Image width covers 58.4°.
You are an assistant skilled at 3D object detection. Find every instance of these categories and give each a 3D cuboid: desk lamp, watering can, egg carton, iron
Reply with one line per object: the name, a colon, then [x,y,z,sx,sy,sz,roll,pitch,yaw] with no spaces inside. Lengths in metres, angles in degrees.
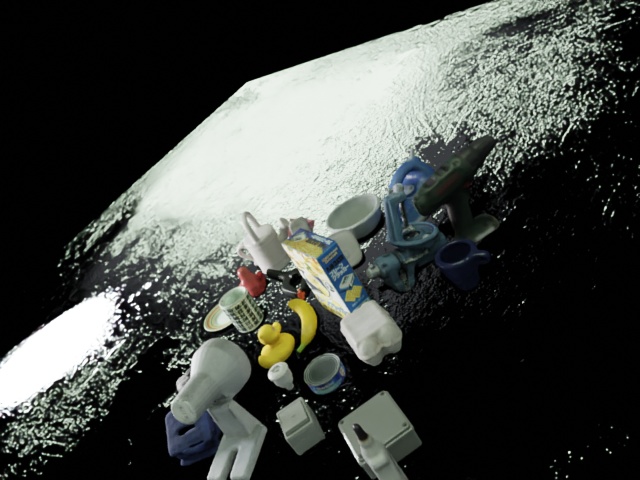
desk lamp: [-0.196,0.332,1.130,0.117,0.214,0.203,-17,32,25]
watering can: [-0.164,-0.007,1.659,0.173,0.194,0.100,-35,29,-6]
egg carton: [0.108,0.194,1.207,0.107,0.069,0.150,-34,28,-4]
iron: [0.226,-0.124,1.521,0.118,0.142,0.259,-2,40,42]

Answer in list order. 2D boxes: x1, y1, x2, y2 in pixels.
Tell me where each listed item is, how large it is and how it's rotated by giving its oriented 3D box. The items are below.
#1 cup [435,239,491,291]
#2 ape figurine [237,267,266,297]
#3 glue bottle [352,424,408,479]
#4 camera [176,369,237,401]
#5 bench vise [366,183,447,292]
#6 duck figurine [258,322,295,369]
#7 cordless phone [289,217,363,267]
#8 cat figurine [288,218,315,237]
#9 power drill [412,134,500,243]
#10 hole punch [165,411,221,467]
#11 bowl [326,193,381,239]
cup: [0.310,0.058,1.200,0.117,0.095,0.092,-5,38,40]
ape figurine: [-0.198,0.112,1.611,0.078,0.092,0.076,-28,29,7]
glue bottle: [0.092,0.339,0.882,0.037,0.173,0.078,-34,29,-5]
camera: [-0.251,0.331,1.304,0.143,0.101,0.136,-35,28,-6]
bench vise: [0.184,-0.003,1.287,0.121,0.220,0.208,2,43,46]
duck figurine: [-0.114,0.240,1.333,0.077,0.086,0.105,-1,41,43]
cordless phone: [0.014,0.005,1.476,0.147,0.185,0.094,-29,28,4]
cat figurine: [-0.059,-0.025,1.666,0.127,0.118,0.067,4,44,47]
power drill: [0.331,-0.101,1.313,0.229,0.209,0.075,-33,28,-4]
hole punch: [-0.269,0.406,1.212,0.108,0.091,0.101,-26,29,10]
bowl: [0.105,-0.052,1.596,0.167,0.075,0.167,-23,29,14]
